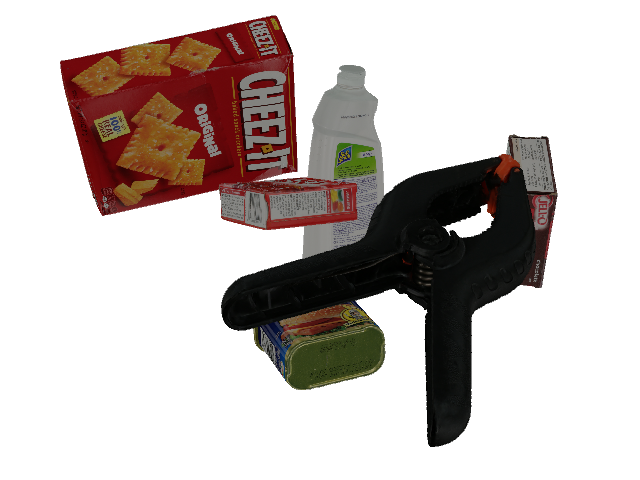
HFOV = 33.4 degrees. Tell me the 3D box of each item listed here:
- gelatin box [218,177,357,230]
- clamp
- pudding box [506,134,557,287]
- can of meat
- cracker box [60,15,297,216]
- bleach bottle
[{"bbox_3d":[-0.025,-0.029,0.781,0.073,0.030,0.089,-6,9,-26],"label":"gelatin box"},{"bbox_3d":[0.053,0.019,0.487,0.120,0.039,0.171,39,56,24],"label":"clamp"},{"bbox_3d":[0.174,-0.027,0.905,0.039,0.090,0.113,5,31,2],"label":"pudding box"},{"bbox_3d":[-0.001,0.089,0.982,0.102,0.057,0.084,-12,27,-19],"label":"can of meat"},{"bbox_3d":[-0.133,-0.119,1.055,0.213,0.072,0.164,-13,-38,-10],"label":"cracker box"},{"bbox_3d":[0.034,-0.078,1.232,0.102,0.251,0.068,-12,30,-31],"label":"bleach bottle"}]
